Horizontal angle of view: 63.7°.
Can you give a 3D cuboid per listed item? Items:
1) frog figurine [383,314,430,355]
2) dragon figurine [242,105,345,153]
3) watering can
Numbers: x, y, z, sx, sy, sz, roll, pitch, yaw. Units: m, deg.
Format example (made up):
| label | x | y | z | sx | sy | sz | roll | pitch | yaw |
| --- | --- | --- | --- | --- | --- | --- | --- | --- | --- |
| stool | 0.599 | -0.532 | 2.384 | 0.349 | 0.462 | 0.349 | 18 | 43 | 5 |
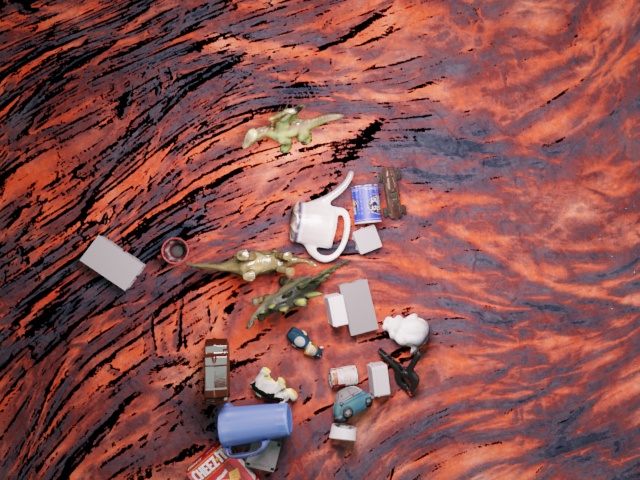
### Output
| label | x | y | z | sx | sy | sz | roll | pitch | yaw |
| --- | --- | --- | --- | --- | --- | --- | --- | --- | --- |
| frog figurine | 0.320 | 0.326 | 1.902 | 0.159 | 0.121 | 0.139 | 40 | 64 | -1 |
| dragon figurine | -0.090 | -0.414 | 1.837 | 0.411 | 0.241 | 0.122 | -24 | 87 | -6 |
| watering can | 0.006 | -0.095 | 1.889 | 0.224 | 0.104 | 0.348 | 9 | 90 | -6 |
